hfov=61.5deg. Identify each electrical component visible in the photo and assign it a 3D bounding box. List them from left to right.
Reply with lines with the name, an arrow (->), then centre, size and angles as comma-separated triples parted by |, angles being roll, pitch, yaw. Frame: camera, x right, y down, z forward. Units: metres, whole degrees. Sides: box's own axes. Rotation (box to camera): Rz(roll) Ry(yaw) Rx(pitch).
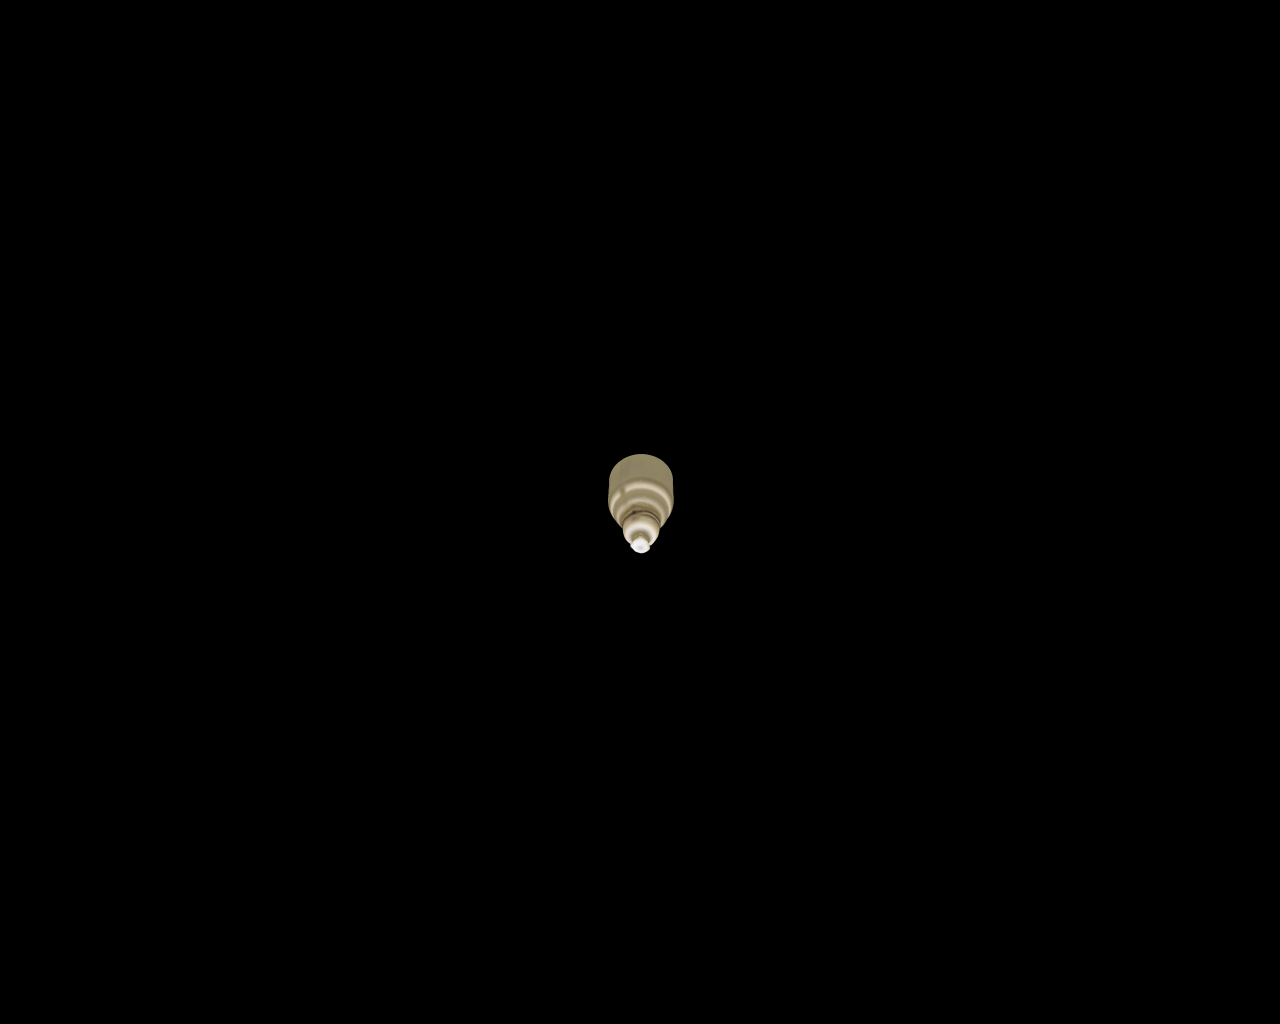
electrical component -> 0.001, -0.003, 0.650 | 0.040, 0.040, 0.078 | 0, 36, 0
